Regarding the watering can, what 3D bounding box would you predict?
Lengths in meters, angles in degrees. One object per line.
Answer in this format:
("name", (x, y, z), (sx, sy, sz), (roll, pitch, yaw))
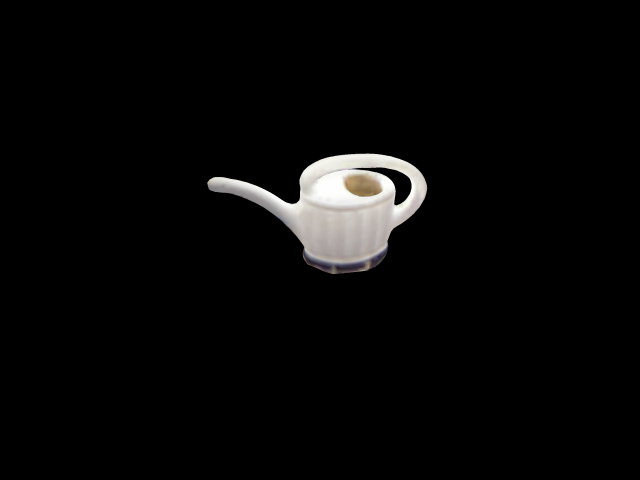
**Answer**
("watering can", (0.003, -0.043, 0.850), (0.348, 0.219, 0.106), (-6, 42, -6))
